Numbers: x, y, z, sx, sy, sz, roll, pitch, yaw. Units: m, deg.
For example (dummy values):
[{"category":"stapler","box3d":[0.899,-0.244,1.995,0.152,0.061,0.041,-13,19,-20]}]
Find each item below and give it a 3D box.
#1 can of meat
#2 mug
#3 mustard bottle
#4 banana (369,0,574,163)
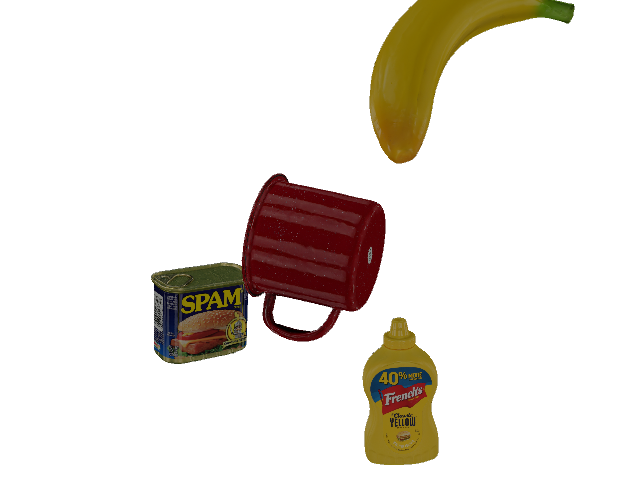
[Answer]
[{"category":"can of meat","box3d":[-0.124,0.075,1.107,0.101,0.084,0.058,-8,20,-32]},{"category":"mug","box3d":[-0.005,0.016,0.772,0.081,0.117,0.093,13,-10,16]},{"category":"mustard bottle","box3d":[0.103,0.192,1.376,0.096,0.192,0.058,-2,15,-1]},{"category":"banana","box3d":[0.075,-0.113,0.611,0.070,0.037,0.197,31,51,22]}]
